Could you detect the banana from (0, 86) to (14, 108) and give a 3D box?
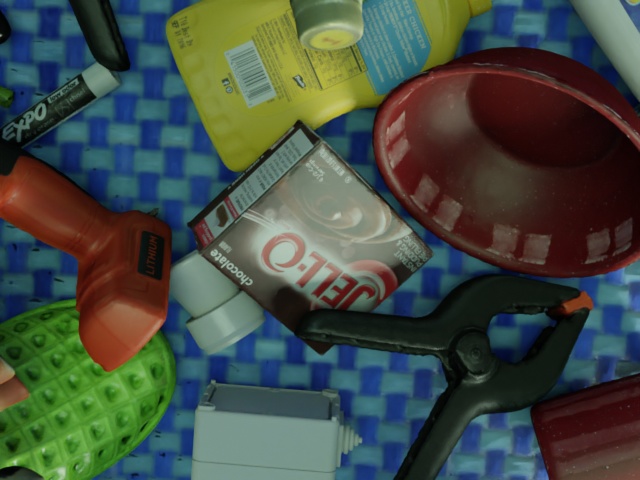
[{"bbox_3d":[-0.276,-0.048,0.625,0.198,0.037,0.069,-38,93,6],"label":"banana"}]

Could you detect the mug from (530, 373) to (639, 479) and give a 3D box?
[{"bbox_3d":[0.173,0.130,0.612,0.081,0.093,0.117,-17,132,9],"label":"mug"}]

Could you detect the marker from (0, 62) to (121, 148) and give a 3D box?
[{"bbox_3d":[-0.171,-0.066,0.627,0.121,0.020,0.020,-32,95,6],"label":"marker"}]

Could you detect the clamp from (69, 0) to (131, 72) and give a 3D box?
[{"bbox_3d":[-0.140,-0.221,0.598,0.210,0.036,0.164,41,93,-1],"label":"clamp"}]

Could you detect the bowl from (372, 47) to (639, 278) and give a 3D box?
[{"bbox_3d":[0.112,-0.050,0.574,0.162,0.162,0.055,30,59,-2],"label":"bowl"}]

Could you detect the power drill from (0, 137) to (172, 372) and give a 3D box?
[{"bbox_3d":[-0.163,-0.012,0.548,0.057,0.184,0.187,-40,117,20],"label":"power drill"}]

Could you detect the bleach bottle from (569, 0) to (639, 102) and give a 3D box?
[{"bbox_3d":[0.195,-0.126,0.560,0.102,0.068,0.251,-32,84,6],"label":"bleach bottle"}]

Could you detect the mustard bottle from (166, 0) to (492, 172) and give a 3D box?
[{"bbox_3d":[0.018,-0.117,0.594,0.191,0.058,0.096,-23,97,5],"label":"mustard bottle"}]

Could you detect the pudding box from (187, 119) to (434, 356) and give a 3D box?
[{"bbox_3d":[-0.004,0.001,0.597,0.090,0.039,0.113,-43,123,6],"label":"pudding box"}]

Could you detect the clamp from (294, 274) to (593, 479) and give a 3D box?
[{"bbox_3d":[0.072,0.061,0.602,0.171,0.039,0.120,-32,91,-20],"label":"clamp"}]

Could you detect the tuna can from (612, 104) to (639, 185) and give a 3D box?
[{"bbox_3d":[0.206,-0.042,0.609,0.086,0.033,0.086,0,97,2],"label":"tuna can"}]
